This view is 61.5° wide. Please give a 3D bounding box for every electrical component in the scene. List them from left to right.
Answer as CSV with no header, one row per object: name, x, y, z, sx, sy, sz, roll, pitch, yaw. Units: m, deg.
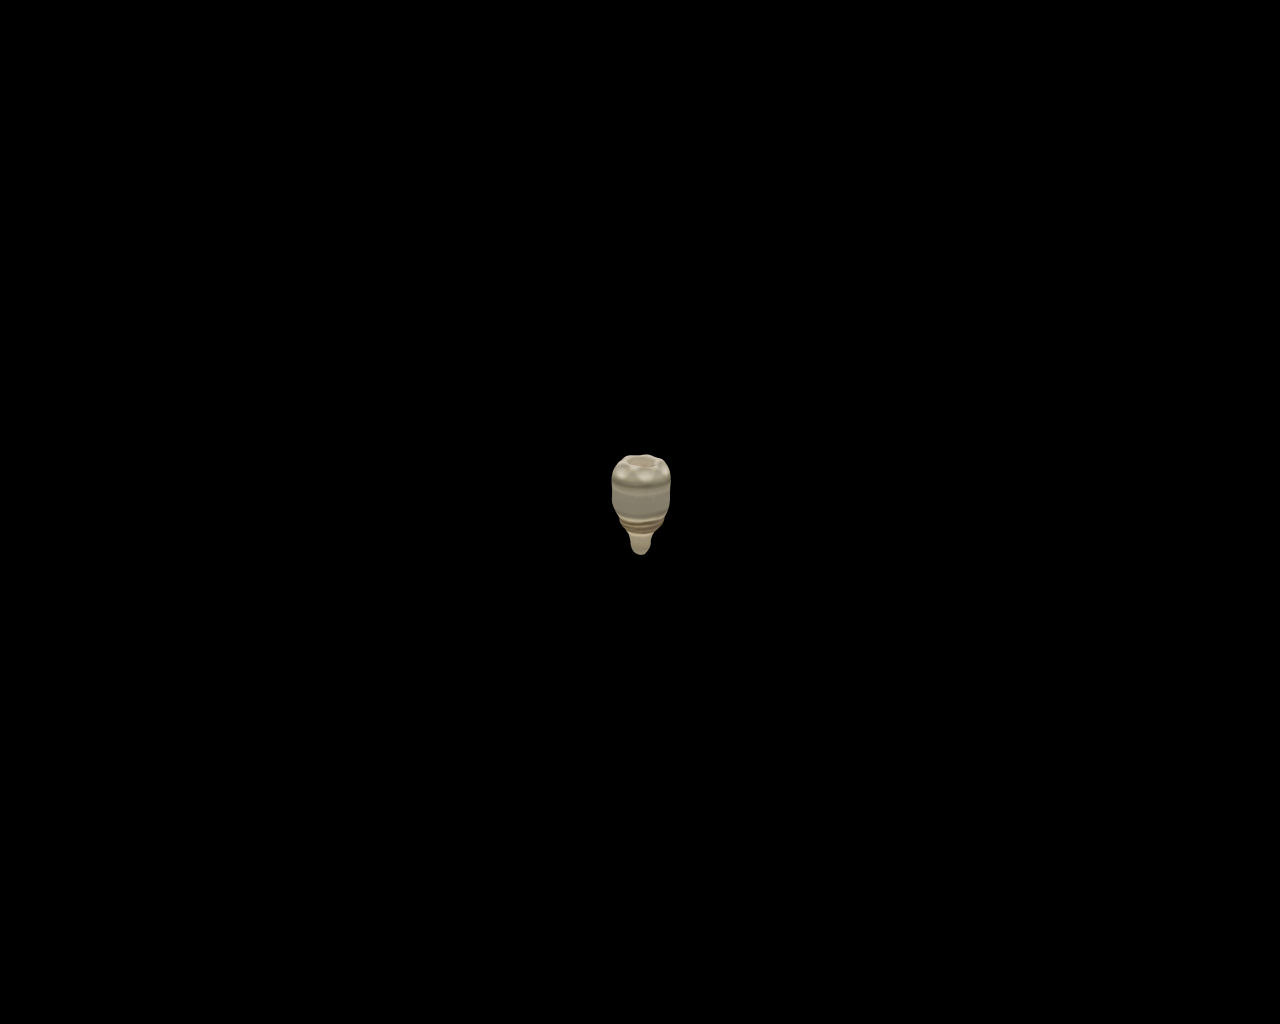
electrical component,0.001,-0.003,0.650,0.035,0.061,0.035,0,20,0
